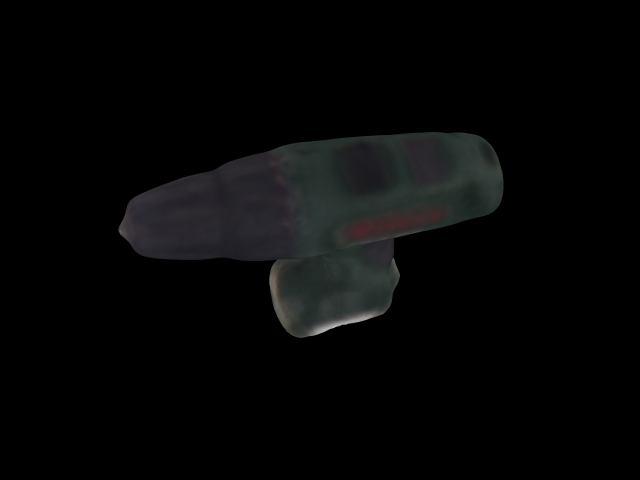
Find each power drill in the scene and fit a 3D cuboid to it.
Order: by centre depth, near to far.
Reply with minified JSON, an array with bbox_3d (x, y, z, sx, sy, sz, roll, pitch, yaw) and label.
[{"bbox_3d":[0.004,0.001,0.400,0.229,0.208,0.075,-17,68,-7],"label":"power drill"}]
